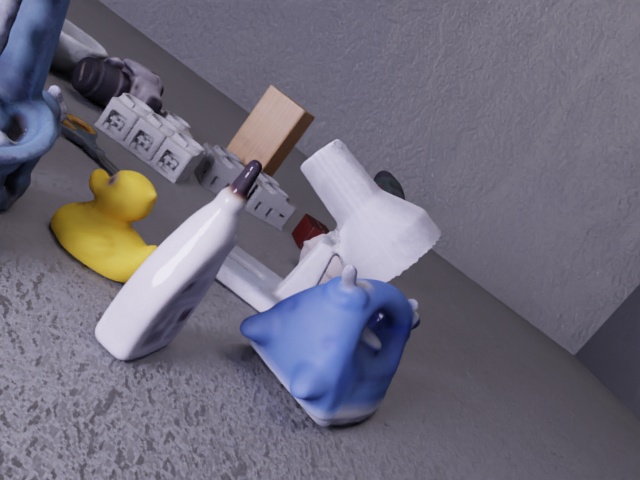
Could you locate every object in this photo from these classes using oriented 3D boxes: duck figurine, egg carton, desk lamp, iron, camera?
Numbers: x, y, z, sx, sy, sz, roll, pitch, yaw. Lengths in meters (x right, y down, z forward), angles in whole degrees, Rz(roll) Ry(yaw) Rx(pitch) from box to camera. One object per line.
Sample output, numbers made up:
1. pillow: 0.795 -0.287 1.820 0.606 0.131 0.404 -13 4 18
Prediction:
1. duck figurine: -0.180 -0.019 0.519 0.104 0.086 0.078 39 11 9
2. egg carton: 0.036 0.050 0.971 0.151 0.069 0.107 24 17 -52
3. desk lamp: 0.006 0.002 0.686 0.203 0.213 0.118 37 10 -3
4. iron: 0.044 0.099 0.594 0.118 0.141 0.259 44 12 31
5. camera: -0.354 -0.275 0.994 0.142 0.100 0.137 45 13 34

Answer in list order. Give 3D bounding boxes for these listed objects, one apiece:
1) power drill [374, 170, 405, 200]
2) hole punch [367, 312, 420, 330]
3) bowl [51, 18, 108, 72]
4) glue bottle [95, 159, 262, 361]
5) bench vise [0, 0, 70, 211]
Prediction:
1. power drill: 0.092 -0.035 1.139 0.076 0.208 0.229 34 11 -16
2. hole punch: 0.080 0.104 0.828 0.108 0.091 0.101 37 11 -1
3. bowl: -0.466 -0.347 1.008 0.167 0.074 0.167 36 11 -8
4. glue bottle: -0.095 0.011 0.429 0.037 0.173 0.078 39 11 11
5. bench vise: -0.234 -0.120 0.405 0.122 0.219 0.207 32 12 -25
